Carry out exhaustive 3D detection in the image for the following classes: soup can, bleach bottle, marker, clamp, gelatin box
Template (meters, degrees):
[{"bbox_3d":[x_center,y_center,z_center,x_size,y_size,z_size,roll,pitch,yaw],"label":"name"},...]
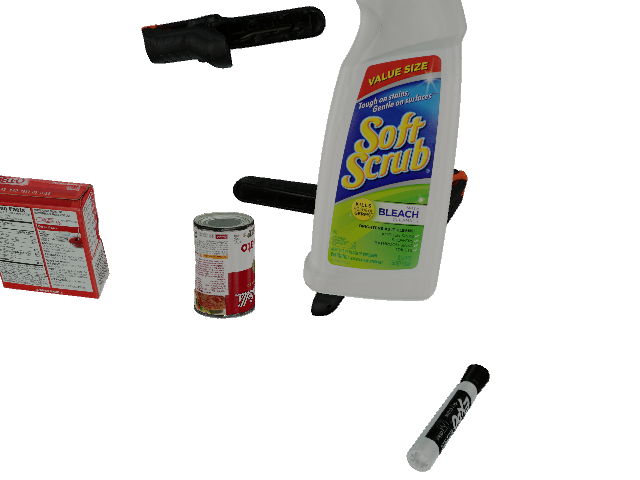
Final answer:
[{"bbox_3d":[-0.106,0.026,1.167,0.068,0.102,0.068,1,17,0],"label":"soup can"},{"bbox_3d":[0.044,-0.085,0.740,0.102,0.251,0.068,5,22,6],"label":"bleach bottle"},{"bbox_3d":[0.095,0.125,0.776,0.020,0.020,0.120,0,25,31],"label":"marker"},{"bbox_3d":[0.045,-0.015,0.951,0.209,0.165,0.036,-13,-39,-18],"label":"clamp"},{"bbox_3d":[-0.081,-0.170,0.886,0.120,0.039,0.172,-18,22,-35],"label":"clamp"},{"bbox_3d":[-0.192,-0.003,0.747,0.073,0.089,0.030,6,43,7],"label":"gelatin box"}]
